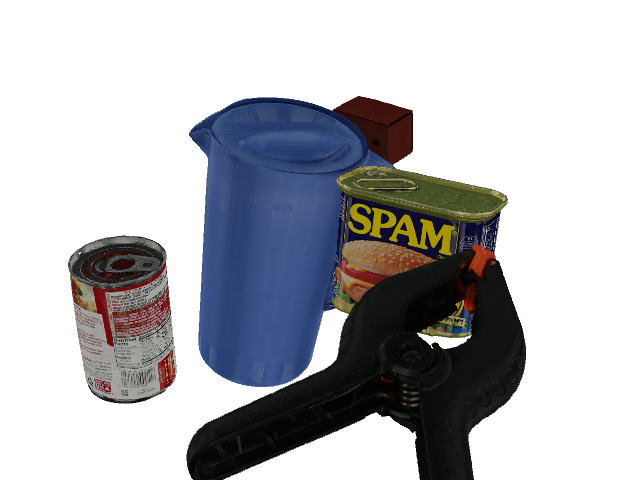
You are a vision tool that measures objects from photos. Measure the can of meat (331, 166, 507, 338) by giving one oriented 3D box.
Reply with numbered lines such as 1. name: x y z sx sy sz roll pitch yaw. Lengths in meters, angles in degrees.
1. can of meat: 0.058 0.007 0.661 0.102 0.084 0.057 14 22 25

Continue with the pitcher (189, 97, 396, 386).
1. pitcher: -0.033 0.009 0.937 0.144 0.243 0.149 -14 40 -33

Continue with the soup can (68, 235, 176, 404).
1. soup can: -0.140 0.057 0.765 0.068 0.102 0.068 -1 29 0

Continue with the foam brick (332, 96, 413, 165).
1. foam brick: 0.058 -0.121 1.184 0.078 0.053 0.051 20 37 34

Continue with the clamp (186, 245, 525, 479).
1. clamp: 0.042 0.066 0.436 0.120 0.039 0.171 32 52 22
